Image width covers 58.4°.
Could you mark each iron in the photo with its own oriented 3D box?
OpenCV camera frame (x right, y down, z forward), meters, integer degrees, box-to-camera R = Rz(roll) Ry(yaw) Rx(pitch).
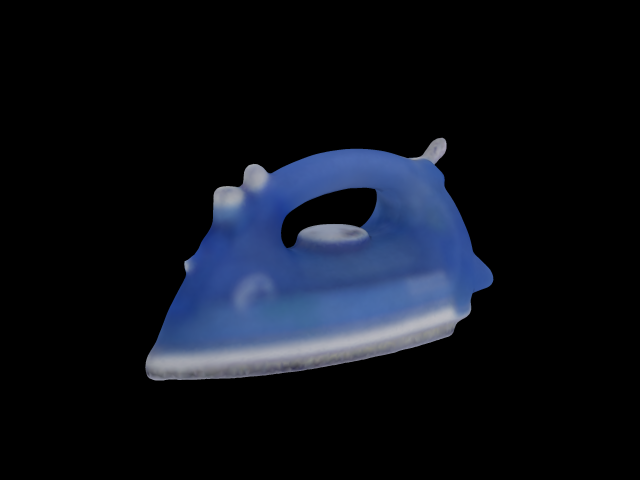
[{"bbox_3d":[0.004,0.001,0.400,0.259,0.141,0.118,-8,14,-34],"label":"iron"}]
